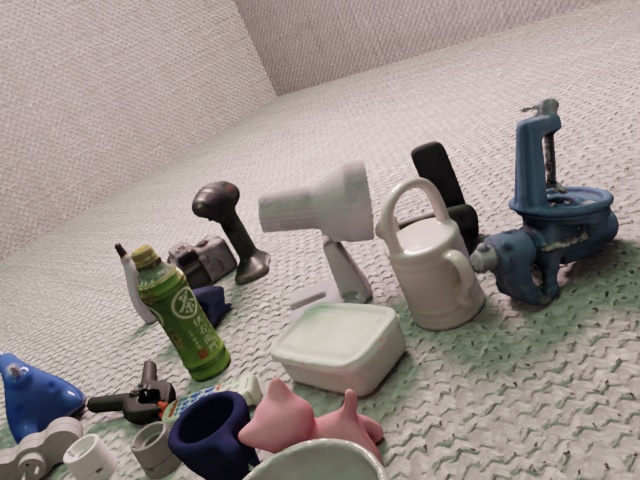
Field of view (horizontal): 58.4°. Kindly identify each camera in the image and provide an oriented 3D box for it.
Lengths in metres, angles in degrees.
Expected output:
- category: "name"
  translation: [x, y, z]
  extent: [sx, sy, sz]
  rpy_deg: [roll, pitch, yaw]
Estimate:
- category: "camera"
  translation: [-0.275, 0.042, 1.238]
  extent: [0.143, 0.101, 0.136]
  rpy_deg: [-34, 23, -22]

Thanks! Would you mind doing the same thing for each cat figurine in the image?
- category: "cat figurine"
  translation: [-0.012, 0.190, 0.589]
  extent: [0.127, 0.118, 0.067]
  rpy_deg: [-20, 22, 12]

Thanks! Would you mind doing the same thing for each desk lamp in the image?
- category: "desk lamp"
  translation: [0.008, 0.003, 0.867]
  extent: [0.203, 0.214, 0.118]
  rpy_deg: [-23, 22, 6]

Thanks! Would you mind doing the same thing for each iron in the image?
- category: "iron"
  translation: [-0.500, 0.243, 0.964]
  extent: [0.119, 0.142, 0.257]
  rpy_deg: [-39, 25, -31]

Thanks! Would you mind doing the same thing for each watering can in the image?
- category: "watering can"
  translation: [0.130, 0.011, 0.743]
  extent: [0.172, 0.194, 0.101]
  rpy_deg: [0, 32, 47]

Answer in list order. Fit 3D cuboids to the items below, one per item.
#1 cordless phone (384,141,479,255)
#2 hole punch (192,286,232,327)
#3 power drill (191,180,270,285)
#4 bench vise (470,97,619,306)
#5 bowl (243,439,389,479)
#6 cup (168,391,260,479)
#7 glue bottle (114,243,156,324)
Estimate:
- category: "cordless phone"
  translation: [0.156, -0.057, 0.883]
  extent: [0.147, 0.185, 0.094]
  rpy_deg: [-18, 23, 18]
- category: "hole punch"
  translation: [-0.233, 0.115, 1.038]
  extent: [0.108, 0.091, 0.101]
  rpy_deg: [-13, 25, 29]
- category: "power drill"
  translation: [-0.177, -0.023, 1.135]
  extent: [0.075, 0.209, 0.229]
  rpy_deg: [-23, 22, 6]
- category: "bench vise"
  translation: [0.267, -0.043, 0.686]
  extent: [0.121, 0.220, 0.208]
  rpy_deg: [2, 34, 49]
- category: "bowl"
  translation: [-0.007, 0.257, 0.488]
  extent: [0.167, 0.075, 0.167]
  rpy_deg: [-21, 22, 9]
- category: "cup"
  translation: [-0.098, 0.231, 0.620]
  extent: [0.092, 0.095, 0.117]
  rpy_deg: [-35, 24, -24]
- category: "glue bottle"
  translation: [-0.360, 0.079, 1.147]
  extent: [0.037, 0.173, 0.078]
  rpy_deg: [-1, 32, 46]
